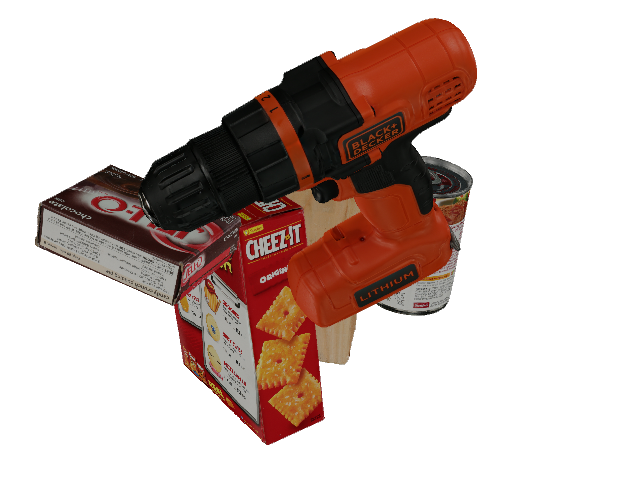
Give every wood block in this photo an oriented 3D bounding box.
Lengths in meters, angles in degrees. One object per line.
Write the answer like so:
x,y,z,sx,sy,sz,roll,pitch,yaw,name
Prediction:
-0.001,0.022,1.176,0.090,0.206,0.090,7,25,6,wood block

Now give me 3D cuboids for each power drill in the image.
0.004,-0.022,0.595,0.184,0.057,0.187,-26,-30,-5,power drill

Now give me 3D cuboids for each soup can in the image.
0.072,-0.004,0.797,0.068,0.102,0.068,5,28,-3,soup can

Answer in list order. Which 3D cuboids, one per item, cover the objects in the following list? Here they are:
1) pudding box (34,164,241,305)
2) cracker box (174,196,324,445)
-0.124,-0.006,0.736,0.113,0.039,0.090,20,26,14,pudding box
-0.071,0.047,0.946,0.072,0.214,0.164,-20,31,-27,cracker box
